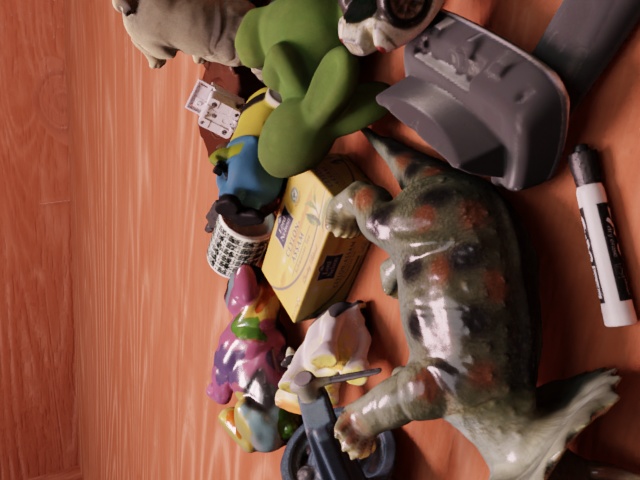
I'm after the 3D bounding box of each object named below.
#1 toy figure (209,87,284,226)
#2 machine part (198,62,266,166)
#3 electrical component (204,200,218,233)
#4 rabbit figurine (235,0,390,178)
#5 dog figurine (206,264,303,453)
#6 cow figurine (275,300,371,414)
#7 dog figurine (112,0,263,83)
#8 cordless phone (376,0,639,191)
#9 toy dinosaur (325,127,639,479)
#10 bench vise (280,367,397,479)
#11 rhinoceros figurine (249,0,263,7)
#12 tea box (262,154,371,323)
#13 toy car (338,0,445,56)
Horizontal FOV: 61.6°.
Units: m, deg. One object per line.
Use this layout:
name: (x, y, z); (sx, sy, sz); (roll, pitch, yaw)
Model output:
toy figure: (-0.071, -0.102, 0.616); (0.089, 0.082, 0.180); (6, 63, 29)
machine part: (-0.130, -0.191, 0.791); (0.180, 0.056, 0.179); (16, 109, 56)
electrical component: (-0.140, -0.058, 0.819); (0.045, 0.078, 0.102); (53, 147, 5)
rabbit figurine: (-0.002, -0.142, 0.531); (0.159, 0.121, 0.170); (3, 79, 43)
dog figurine: (-0.075, 0.137, 0.706); (0.192, 0.108, 0.219); (38, 123, 50)
cow figurine: (-0.001, 0.134, 0.613); (0.167, 0.068, 0.098); (-50, 19, 46)
dog figurine: (-0.120, -0.242, 0.623); (0.191, 0.172, 0.121); (29, 125, 33)
cordless phone: (0.137, -0.142, 0.374); (0.147, 0.088, 0.184); (54, 125, 41)
toy dinosaur: (0.104, 0.036, 0.407); (0.192, 0.131, 0.405); (-24, 65, 38)
bench vise: (0.025, 0.229, 0.508); (0.224, 0.129, 0.240); (-106, -2, -60)
rhinoceros figurine: (-0.097, -0.391, 0.694); (0.112, 0.073, 0.190); (46, 131, 47)
tea box: (-0.001, -0.002, 0.602); (0.098, 0.068, 0.169); (52, 136, 40)
toy car: (0.081, -0.224, 0.392); (0.201, 0.056, 0.074); (-58, 35, 7)
